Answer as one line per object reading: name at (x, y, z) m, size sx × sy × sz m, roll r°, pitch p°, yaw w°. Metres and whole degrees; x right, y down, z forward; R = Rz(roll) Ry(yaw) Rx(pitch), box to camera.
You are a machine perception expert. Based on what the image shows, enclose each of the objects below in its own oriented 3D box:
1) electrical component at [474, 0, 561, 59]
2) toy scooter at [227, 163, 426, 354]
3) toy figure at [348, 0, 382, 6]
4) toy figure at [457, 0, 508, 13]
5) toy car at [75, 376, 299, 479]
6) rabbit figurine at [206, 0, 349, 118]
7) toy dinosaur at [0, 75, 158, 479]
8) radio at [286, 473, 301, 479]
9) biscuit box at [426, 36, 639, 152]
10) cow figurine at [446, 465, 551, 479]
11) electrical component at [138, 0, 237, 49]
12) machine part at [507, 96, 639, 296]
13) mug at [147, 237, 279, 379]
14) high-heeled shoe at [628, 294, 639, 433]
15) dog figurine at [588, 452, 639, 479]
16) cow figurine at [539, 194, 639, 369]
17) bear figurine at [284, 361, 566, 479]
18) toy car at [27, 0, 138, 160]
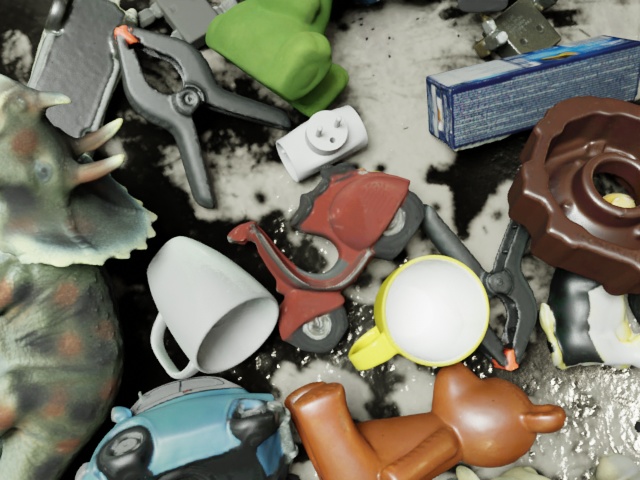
electrical component at (0.204, -0.216, 0.551) m, size 0.102 × 0.045 × 0.078 m, roll -34°, pitch 85°, yaw -10°
toy scooter at (-0.001, -0.001, 0.484) m, size 0.135 × 0.075 × 0.184 m, roll 36°, pitch 84°, yaw 1°
toy figure at (0.016, -0.299, 0.539) m, size 0.064 × 0.058 × 0.154 m, roll -28°, pitch 90°, yaw -3°
toy figure at (0.153, -0.307, 0.527) m, size 0.089 × 0.082 × 0.180 m, roll 11°, pitch 69°, yaw 0°
toy car at (-0.105, 0.159, 0.431) m, size 0.162 × 0.103 × 0.109 m, roll -19°, pitch 124°, yaw -12°
rabbit figurine at (-0.016, -0.220, 0.491) m, size 0.159 × 0.121 × 0.170 m, roll 39°, pitch 99°, yaw 21°
toy dinosaur at (-0.220, 0.083, 0.420) m, size 0.192 × 0.131 × 0.404 m, roll -4°, pitch 104°, yaw -14°
radio at (-0.040, 0.328, 0.430) m, size 0.131 × 0.073 × 0.229 m, roll -18°, pitch 82°, yaw -8°
biscuit box at (0.207, -0.146, 0.522) m, size 0.203 × 0.059 × 0.062 m, roll -15°, pitch 121°, yaw -8°
cow figurine at (0.146, 0.236, 0.413) m, size 0.127 × 0.195 × 0.085 m, roll -16°, pitch 86°, yaw 29°
electrical component at (-0.129, -0.222, 0.529) m, size 0.094 × 0.021 × 0.063 m, roll -35°, pitch 86°, yaw -9°
machine part at (0.253, -0.041, 0.466) m, size 0.179 × 0.056 × 0.179 m, roll 0°, pitch 65°, yaw -1°
mug at (-0.104, 0.056, 0.458) m, size 0.107 × 0.080 × 0.109 m, roll 45°, pitch 104°, yaw 32°
high-heeled shoe at (0.376, 0.102, 0.506) m, size 0.145 × 0.086 × 0.248 m, roll 15°, pitch 85°, yaw -7°
dog figurine at (0.229, 0.295, 0.445) m, size 0.190 × 0.121 × 0.172 m, roll -35°, pitch 74°, yaw -2°
cow figurine at (0.255, 0.038, 0.510) m, size 0.098 × 0.068 × 0.167 m, roll 1°, pitch 80°, yaw 0°
bear figurine at (0.085, 0.148, 0.448) m, size 0.196 × 0.120 × 0.132 m, roll -25°, pitch 81°, yaw -11°
toy car at (-0.225, -0.137, 0.484) m, size 0.073 × 0.056 × 0.201 m, roll 19°, pitch 78°, yaw -25°
